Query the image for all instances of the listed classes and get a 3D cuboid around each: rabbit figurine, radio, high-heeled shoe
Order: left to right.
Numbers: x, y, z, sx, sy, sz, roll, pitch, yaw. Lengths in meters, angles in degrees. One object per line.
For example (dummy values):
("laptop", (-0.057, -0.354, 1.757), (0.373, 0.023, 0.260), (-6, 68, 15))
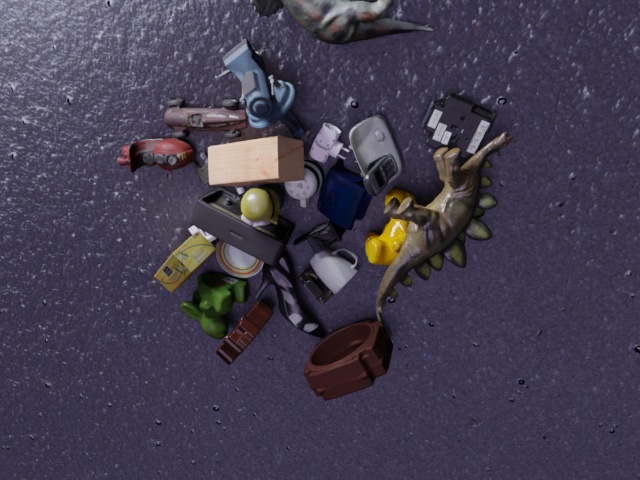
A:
("rabbit figurine", (-0.284, 0.182, 1.408), (0.159, 0.121, 0.170), (16, 113, 15))
("radio", (-0.179, -0.038, 1.283), (0.230, 0.131, 0.073), (28, 116, 2))
("high-heeled shoe", (-0.054, 0.140, 1.378), (0.248, 0.086, 0.145), (36, 87, -21))
("rabbit figurine", (0.185, -0.027, 1.209), (0.162, 0.122, 0.173), (5, 95, 9))

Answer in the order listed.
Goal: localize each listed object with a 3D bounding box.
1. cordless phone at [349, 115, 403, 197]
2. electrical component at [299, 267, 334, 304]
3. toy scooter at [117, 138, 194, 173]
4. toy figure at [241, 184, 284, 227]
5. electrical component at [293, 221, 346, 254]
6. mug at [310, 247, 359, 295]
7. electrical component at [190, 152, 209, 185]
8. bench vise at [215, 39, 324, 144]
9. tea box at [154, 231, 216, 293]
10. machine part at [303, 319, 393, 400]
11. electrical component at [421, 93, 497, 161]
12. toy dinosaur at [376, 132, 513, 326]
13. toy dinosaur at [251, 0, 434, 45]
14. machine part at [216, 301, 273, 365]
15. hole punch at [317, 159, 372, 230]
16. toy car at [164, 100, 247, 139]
("cordless phone", (0.104, -0.171, 1.125), (0.089, 0.184, 0.146), (-16, 108, 25))
("electrical component", (-0.009, 0.115, 1.338), (0.045, 0.078, 0.102), (-41, 93, 1))
("toy scooter", (-0.399, -0.198, 1.269), (0.184, 0.135, 0.075), (4, 112, 11))
("toy figure", (-0.130, -0.086, 1.224), (0.082, 0.180, 0.089), (-12, 107, 16))
("electrical component", (-0.003, -0.004, 1.284), (0.119, 0.075, 0.047), (-29, 102, 19))
("mug", (0.035, 0.061, 1.300), (0.107, 0.081, 0.109), (41, 120, 5))
("electrical component", (-0.272, -0.164, 1.313), (0.063, 0.021, 0.094), (-32, 103, 24))
("bench vise", (-0.106, -0.300, 1.149), (0.129, 0.224, 0.240), (-40, 132, 9))
("tea box", (-0.341, 0.058, 1.351), (0.068, 0.098, 0.169), (46, 143, -7))
("machine part", (0.069, 0.287, 1.317), (0.201, 0.201, 0.087), (-23, 102, 22))
("electrical component", (0.283, -0.238, 1.121), (0.134, 0.058, 0.114), (25, 114, 3))
("toy dinosaur", (0.237, -0.026, 1.114), (0.198, 0.105, 0.471), (39, 102, -13))
("toy dinosaur", (0.011, -0.468, 1.067), (0.405, 0.131, 0.192), (37, 129, -8))
("machine part", (-0.195, 0.235, 1.380), (0.056, 0.179, 0.179), (40, 116, -1))
("hole punch", (0.053, -0.096, 1.225), (0.116, 0.092, 0.142), (22, 120, 8))
("toy car", (-0.268, -0.280, 1.249), (0.202, 0.053, 0.089), (5, 110, 14))
